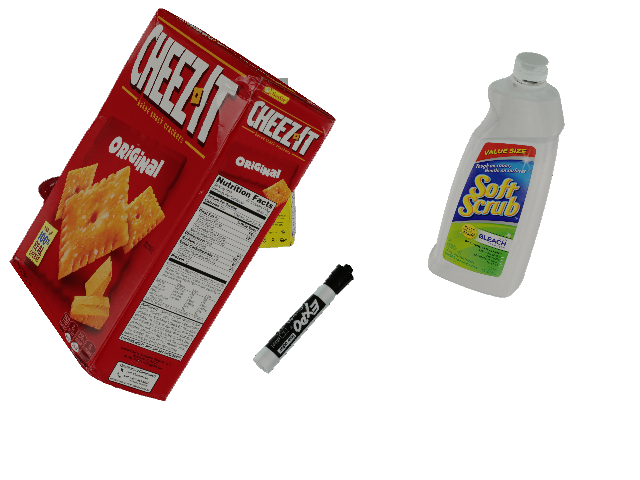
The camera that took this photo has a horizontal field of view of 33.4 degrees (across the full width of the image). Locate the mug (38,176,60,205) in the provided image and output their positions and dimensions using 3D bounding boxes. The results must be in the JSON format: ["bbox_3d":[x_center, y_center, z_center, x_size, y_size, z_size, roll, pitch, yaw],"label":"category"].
[{"bbox_3d":[-0.202,0.000,0.922,0.093,0.081,0.117,9,21,-5],"label":"mug"}]

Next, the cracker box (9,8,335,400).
[{"bbox_3d":[-0.107,-0.030,0.706,0.072,0.214,0.164,25,10,-40],"label":"cracker box"}]

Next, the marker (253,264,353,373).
[{"bbox_3d":[-0.013,0.067,0.942,0.020,0.121,0.020,39,-17,14],"label":"marker"}]

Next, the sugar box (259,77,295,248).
[{"bbox_3d":[-0.054,-0.089,1.227,0.048,0.176,0.093,-4,26,1],"label":"sugar box"}]

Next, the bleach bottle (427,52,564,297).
[{"bbox_3d":[0.175,-0.067,1.045,0.103,0.251,0.068,21,38,20],"label":"bleach bottle"}]
